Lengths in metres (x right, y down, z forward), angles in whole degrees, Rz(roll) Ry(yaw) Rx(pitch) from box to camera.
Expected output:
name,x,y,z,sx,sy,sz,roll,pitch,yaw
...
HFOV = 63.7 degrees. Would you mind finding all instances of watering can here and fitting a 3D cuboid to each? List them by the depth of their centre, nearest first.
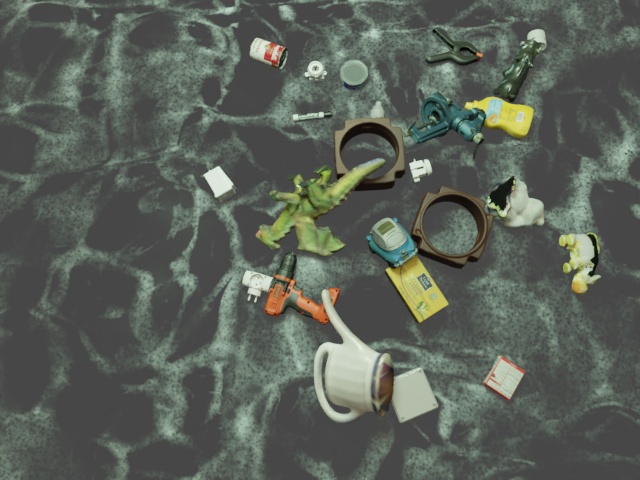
name,x,y,z,sx,sy,sz,roll,pitch,yaw
watering can,0.082,0.310,1.323,0.224,0.104,0.346,3,95,29

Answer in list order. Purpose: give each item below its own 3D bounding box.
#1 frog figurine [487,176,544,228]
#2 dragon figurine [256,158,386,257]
name,x,y,z,sx,sy,sz,roll,pitch,yaw
frog figurine,0.556,-0.099,1.452,0.158,0.121,0.140,19,67,-30
dragon figurine,0.004,-0.073,1.441,0.409,0.124,0.239,-12,111,9
